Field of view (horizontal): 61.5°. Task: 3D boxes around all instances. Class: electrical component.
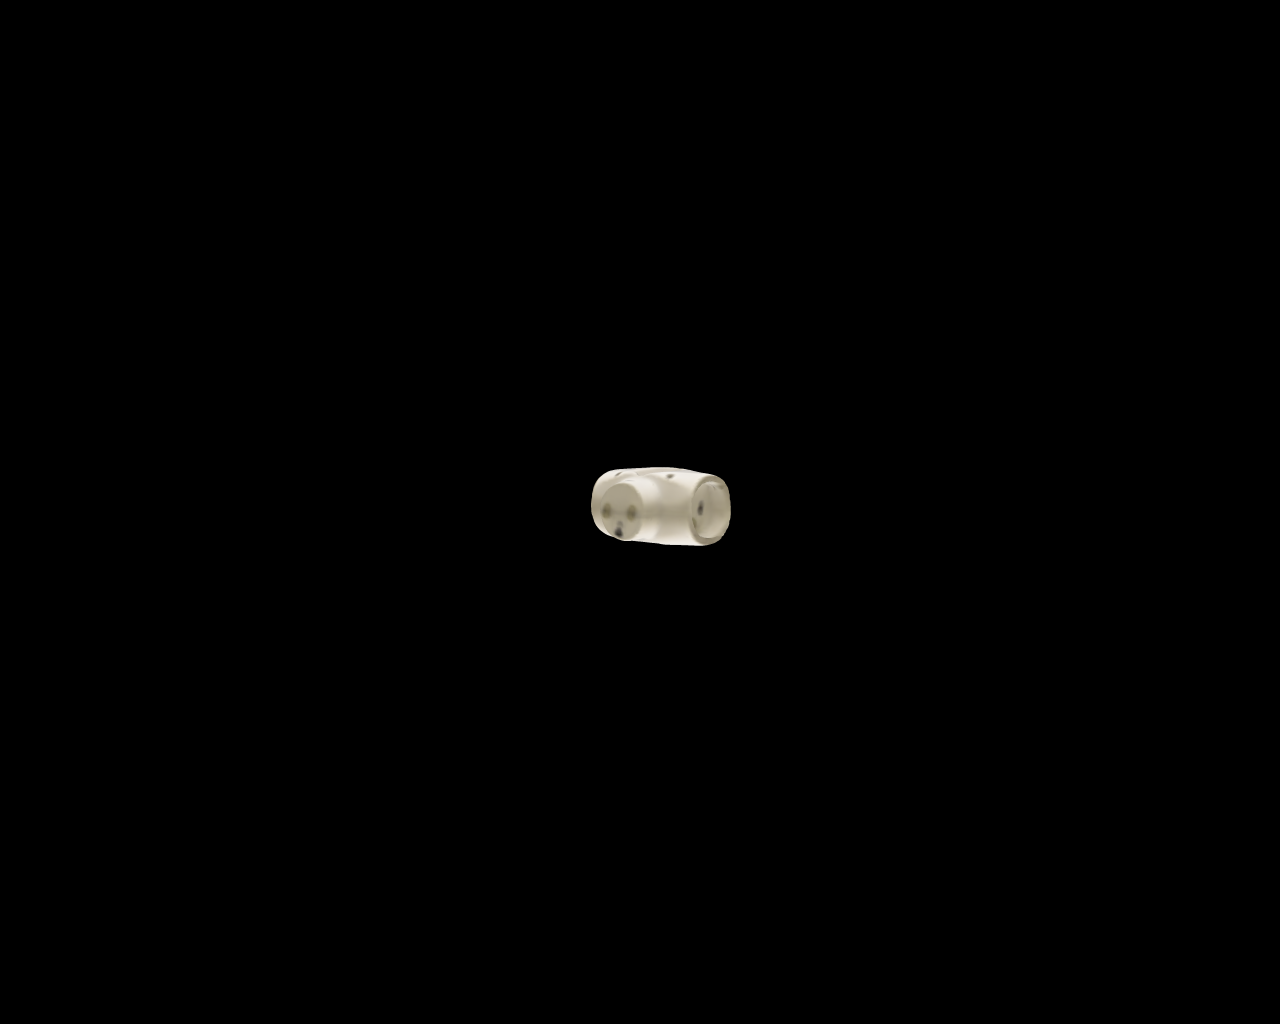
[{"bbox_3d":[0.001,-0.003,0.650,0.077,0.043,0.079,5,8,40],"label":"electrical component"}]
